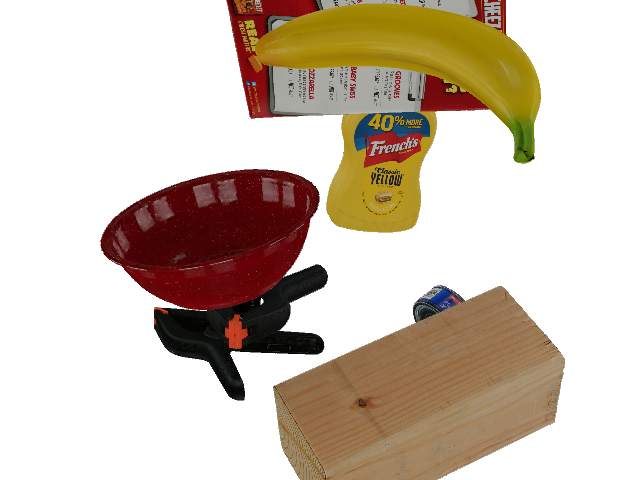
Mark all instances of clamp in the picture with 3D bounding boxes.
[{"bbox_3d":[-0.073,0.056,1.042,0.120,0.039,0.171,0,17,19],"label":"clamp"},{"bbox_3d":[-0.123,0.125,1.261,0.210,0.036,0.164,15,23,25],"label":"clamp"}]

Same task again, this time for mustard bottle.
[{"bbox_3d":[0.067,-0.103,1.085,0.096,0.192,0.058,3,27,-14],"label":"mustard bottle"}]

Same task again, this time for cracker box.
[{"bbox_3d":[0.038,-0.184,0.844,0.214,0.164,0.072,-2,42,9],"label":"cracker box"}]

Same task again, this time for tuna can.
[{"bbox_3d":[0.149,0.098,1.264,0.033,0.086,0.086,-35,15,-23],"label":"tuna can"}]

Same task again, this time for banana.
[{"bbox_3d":[0.051,-0.107,0.619,0.198,0.069,0.037,25,-29,33],"label":"banana"}]

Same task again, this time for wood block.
[{"bbox_3d":[0.077,0.128,0.837,0.205,0.090,0.091,-22,48,-16],"label":"wood block"}]

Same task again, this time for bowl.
[{"bbox_3d":[-0.075,0.004,0.782,0.162,0.055,0.162,-10,26,5],"label":"bowl"}]
